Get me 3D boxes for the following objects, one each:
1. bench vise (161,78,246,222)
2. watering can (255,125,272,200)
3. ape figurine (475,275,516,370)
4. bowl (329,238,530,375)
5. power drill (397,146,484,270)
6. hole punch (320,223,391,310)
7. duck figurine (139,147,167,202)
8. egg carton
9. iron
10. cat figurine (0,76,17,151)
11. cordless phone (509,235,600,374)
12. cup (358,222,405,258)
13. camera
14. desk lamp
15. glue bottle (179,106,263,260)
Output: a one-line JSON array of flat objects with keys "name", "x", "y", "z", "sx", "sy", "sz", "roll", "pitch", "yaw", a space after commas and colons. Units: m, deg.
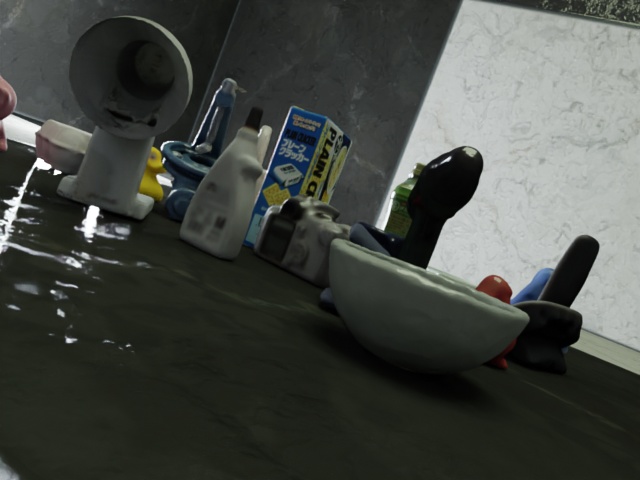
[{"name": "bench vise", "x": -0.188, "y": -0.142, "z": 0.888, "sx": 0.122, "sy": 0.220, "sz": 0.206, "roll": 19, "pitch": 4, "yaw": -30}, {"name": "watering can", "x": -0.118, "y": -0.110, "z": 1.038, "sx": 0.173, "sy": 0.194, "sz": 0.100, "roll": 19, "pitch": 3, "yaw": -26}, {"name": "ape figurine", "x": 0.181, "y": 0.083, "z": 0.625, "sx": 0.076, "sy": 0.092, "sz": 0.078, "roll": 21, "pitch": 3, "yaw": 0}, {"name": "bowl", "x": 0.075, "y": 0.061, "z": 0.460, "sx": 0.167, "sy": 0.075, "sz": 0.167, "roll": 21, "pitch": 3, "yaw": -1}, {"name": "power drill", "x": 0.129, "y": -0.004, "z": 0.700, "sx": 0.075, "sy": 0.208, "sz": 0.230, "roll": 21, "pitch": 3, "yaw": 1}, {"name": "hole punch", "x": 0.062, "y": 0.040, "z": 0.596, "sx": 0.101, "sy": 0.091, "sz": 0.109, "roll": 21, "pitch": 3, "yaw": 2}, {"name": "duck figurine", "x": -0.308, "y": -0.122, "z": 0.984, "sx": 0.104, "sy": 0.086, "sz": 0.078, "roll": 22, "pitch": 3, "yaw": 14}, {"name": "egg carton", "x": -0.394, "y": -0.143, "z": 0.924, "sx": 0.108, "sy": 0.069, "sz": 0.149, "roll": 18, "pitch": 4, "yaw": -42}, {"name": "iron", "x": 0.366, "y": 0.107, "z": 0.975, "sx": 0.118, "sy": 0.141, "sz": 0.259, "roll": 22, "pitch": 3, "yaw": 13}, {"name": "cat figurine", "x": -0.458, "y": -0.186, "z": 0.793, "sx": 0.067, "sy": 0.118, "sz": 0.127, "roll": 19, "pitch": 3, "yaw": -25}, {"name": "cordless phone", "x": 0.295, "y": 0.070, "z": 0.748, "sx": 0.148, "sy": 0.185, "sz": 0.093, "roll": 18, "pitch": 4, "yaw": -46}, {"name": "cup", "x": 0.085, "y": 0.032, "z": 0.844, "sx": 0.092, "sy": 0.095, "sz": 0.117, "roll": 21, "pitch": 3, "yaw": -8}, {"name": "camera", "x": 0.007, "y": 0.003, "z": 0.779, "sx": 0.142, "sy": 0.101, "sz": 0.137, "roll": 24, "pitch": 4, "yaw": 41}, {"name": "desk lamp", "x": -0.221, "y": -0.138, "z": 0.659, "sx": 0.118, "sy": 0.213, "sz": 0.203, "roll": 20, "pitch": 3, "yaw": -14}, {"name": "glue bottle", "x": -0.098, "y": -0.069, "z": 0.647, "sx": 0.077, "sy": 0.173, "sz": 0.037, "roll": 23, "pitch": 4, "yaw": 32}]
